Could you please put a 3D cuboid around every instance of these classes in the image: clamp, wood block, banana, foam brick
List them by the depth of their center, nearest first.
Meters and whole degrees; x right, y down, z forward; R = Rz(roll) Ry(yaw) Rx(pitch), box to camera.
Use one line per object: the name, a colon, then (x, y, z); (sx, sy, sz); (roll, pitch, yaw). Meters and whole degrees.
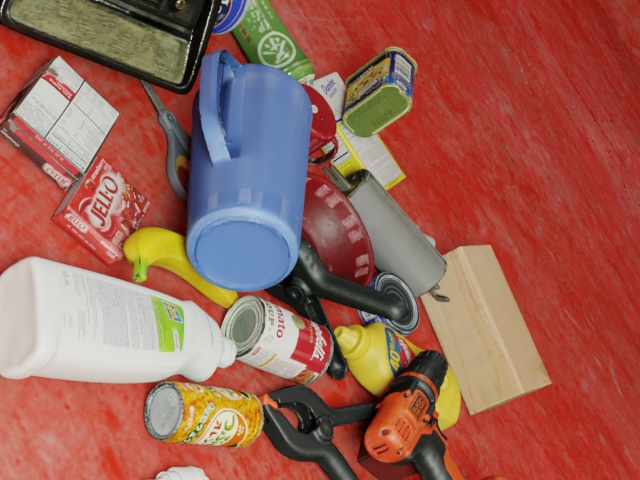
banana: (-0.140, 0.025, 1.046); (0.197, 0.037, 0.069); (23, 51, -64)
clamp: (0.000, 0.210, 1.108); (0.171, 0.039, 0.120); (21, 49, -32)
clamp: (-0.016, 0.057, 1.162); (0.210, 0.165, 0.036); (39, 48, 10)
foam brick: (0.083, 0.225, 1.196); (0.051, 0.053, 0.078); (45, 35, -22)
wood block: (0.214, 0.118, 1.431); (0.090, 0.090, 0.206); (-2, 66, -55)

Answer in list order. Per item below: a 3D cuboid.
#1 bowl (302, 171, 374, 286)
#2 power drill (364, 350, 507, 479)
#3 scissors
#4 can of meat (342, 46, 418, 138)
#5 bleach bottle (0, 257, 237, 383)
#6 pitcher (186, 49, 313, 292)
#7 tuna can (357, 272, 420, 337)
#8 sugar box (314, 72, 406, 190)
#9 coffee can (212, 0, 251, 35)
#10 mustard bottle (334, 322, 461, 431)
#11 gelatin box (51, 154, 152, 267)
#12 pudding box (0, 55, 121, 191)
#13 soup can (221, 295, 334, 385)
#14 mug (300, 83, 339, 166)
bowl: (-0.008, 0.002, 1.254); (0.162, 0.055, 0.162); (34, 40, -34)
power drill: (0.137, 0.228, 1.165); (0.187, 0.057, 0.184); (52, 37, -5)
scissors: (-0.170, -0.118, 1.168); (0.201, 0.016, 0.096); (51, 33, -13)
can of meat: (0.078, -0.193, 1.406); (0.057, 0.102, 0.084); (38, 38, -25)
bleach bottle: (-0.169, 0.090, 0.957); (0.250, 0.068, 0.102); (21, 51, -48)
pitcher: (-0.078, -0.072, 1.085); (0.149, 0.145, 0.243); (20, 37, -17)
tuna can: (0.085, 0.083, 1.330); (0.086, 0.034, 0.086); (29, 45, -35)
sugar box: (0.037, -0.137, 1.442); (0.176, 0.048, 0.093); (55, 32, 1)
coffee can: (-0.162, -0.299, 1.246); (0.140, 0.103, 0.103); (-5, 68, -55)
mustard bottle: (0.086, 0.150, 1.257); (0.191, 0.058, 0.096); (34, 36, -33)
gelatin box: (-0.208, -0.028, 1.028); (0.073, 0.030, 0.089); (45, 35, -21)
pudding box: (-0.252, -0.115, 1.034); (0.090, 0.039, 0.113); (45, 36, -22)
soup can: (-0.045, 0.104, 1.108); (0.102, 0.069, 0.068); (28, 44, -39)
mug: (-0.026, -0.132, 1.315); (0.117, 0.082, 0.093); (38, 38, -29)
